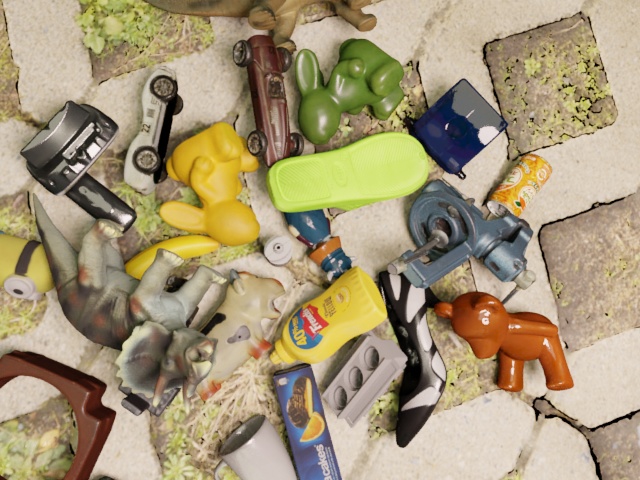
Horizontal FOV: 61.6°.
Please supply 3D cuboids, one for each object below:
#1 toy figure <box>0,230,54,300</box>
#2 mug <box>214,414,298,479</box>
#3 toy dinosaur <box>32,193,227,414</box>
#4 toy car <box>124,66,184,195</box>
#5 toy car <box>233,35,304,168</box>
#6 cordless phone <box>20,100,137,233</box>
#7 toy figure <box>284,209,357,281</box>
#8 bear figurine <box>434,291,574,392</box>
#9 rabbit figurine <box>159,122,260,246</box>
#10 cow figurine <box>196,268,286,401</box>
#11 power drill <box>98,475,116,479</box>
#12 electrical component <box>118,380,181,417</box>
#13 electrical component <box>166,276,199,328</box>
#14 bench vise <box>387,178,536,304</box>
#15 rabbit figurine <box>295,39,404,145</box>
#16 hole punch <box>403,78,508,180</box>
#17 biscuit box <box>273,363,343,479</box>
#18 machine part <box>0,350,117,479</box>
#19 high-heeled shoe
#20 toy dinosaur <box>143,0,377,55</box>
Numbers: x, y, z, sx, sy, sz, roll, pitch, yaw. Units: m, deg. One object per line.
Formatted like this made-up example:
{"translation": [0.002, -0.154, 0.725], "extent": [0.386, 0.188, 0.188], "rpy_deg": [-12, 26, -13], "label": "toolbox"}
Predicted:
{"translation": [-0.471, 0.024, 0.789], "extent": [0.180, 0.082, 0.089], "rpy_deg": [25, 83, 3], "label": "toy figure"}
{"translation": [-0.090, 0.327, 0.772], "extent": [0.109, 0.081, 0.107], "rpy_deg": [-39, 95, -13], "label": "mug"}
{"translation": [-0.276, 0.083, 0.732], "extent": [0.405, 0.131, 0.192], "rpy_deg": [21, 81, 22], "label": "toy dinosaur"}
{"translation": [-0.257, -0.169, 0.832], "extent": [0.056, 0.073, 0.201], "rpy_deg": [10, 82, -3], "label": "toy car"}
{"translation": [-0.073, -0.208, 0.804], "extent": [0.089, 0.053, 0.202], "rpy_deg": [-5, 84, -46], "label": "toy car"}
{"translation": [-0.341, -0.109, 0.827], "extent": [0.184, 0.089, 0.146], "rpy_deg": [40, 81, -9], "label": "cordless phone"}
{"translation": [0.000, -0.003, 0.835], "extent": [0.064, 0.058, 0.154], "rpy_deg": [-33, 90, 8], "label": "toy figure"}
{"translation": [0.262, 0.146, 0.771], "extent": [0.195, 0.120, 0.132], "rpy_deg": [16, 67, -38], "label": "bear figurine"}
{"translation": [-0.157, -0.066, 0.802], "extent": [0.162, 0.122, 0.173], "rpy_deg": [-25, 85, -2], "label": "rabbit figurine"}
{"translation": [-0.131, 0.128, 0.797], "extent": [0.195, 0.085, 0.127], "rpy_deg": [-41, 88, -4], "label": "cow figurine"}
{"translation": [-0.282, 0.465, 0.740], "extent": [0.207, 0.086, 0.232], "rpy_deg": [-44, 85, -4], "label": "power drill"}
{"translation": [-0.242, 0.208, 0.758], "extent": [0.075, 0.119, 0.048], "rpy_deg": [34, 82, 4], "label": "electrical component"}
{"translation": [-0.225, 0.104, 0.796], "extent": [0.102, 0.045, 0.078], "rpy_deg": [-55, 45, 4], "label": "electrical component"}
{"translation": [0.200, 0.014, 0.796], "extent": [0.240, 0.129, 0.224], "rpy_deg": [-26, 75, -36], "label": "bench vise"}
{"translation": [0.026, -0.233, 0.839], "extent": [0.170, 0.121, 0.159], "rpy_deg": [-43, 81, -3], "label": "rabbit figurine"}
{"translation": [0.221, -0.180, 0.861], "extent": [0.116, 0.092, 0.142], "rpy_deg": [-43, 91, -4], "label": "hole punch"}
{"translation": [-0.015, 0.288, 0.791], "extent": [0.063, 0.059, 0.202], "rpy_deg": [-15, 83, -6], "label": "biscuit box"}
{"translation": [-0.411, 0.272, 0.755], "extent": [0.201, 0.087, 0.201], "rpy_deg": [23, 83, 0], "label": "machine part"}
{"translation": [0.118, 0.169, 0.808], "extent": [0.145, 0.086, 0.248], "rpy_deg": [24, 76, 1], "label": "high-heeled shoe"}
{"translation": [-0.069, -0.401, 0.858], "extent": [0.472, 0.105, 0.198], "rpy_deg": [-9, 69, 1], "label": "toy dinosaur"}
